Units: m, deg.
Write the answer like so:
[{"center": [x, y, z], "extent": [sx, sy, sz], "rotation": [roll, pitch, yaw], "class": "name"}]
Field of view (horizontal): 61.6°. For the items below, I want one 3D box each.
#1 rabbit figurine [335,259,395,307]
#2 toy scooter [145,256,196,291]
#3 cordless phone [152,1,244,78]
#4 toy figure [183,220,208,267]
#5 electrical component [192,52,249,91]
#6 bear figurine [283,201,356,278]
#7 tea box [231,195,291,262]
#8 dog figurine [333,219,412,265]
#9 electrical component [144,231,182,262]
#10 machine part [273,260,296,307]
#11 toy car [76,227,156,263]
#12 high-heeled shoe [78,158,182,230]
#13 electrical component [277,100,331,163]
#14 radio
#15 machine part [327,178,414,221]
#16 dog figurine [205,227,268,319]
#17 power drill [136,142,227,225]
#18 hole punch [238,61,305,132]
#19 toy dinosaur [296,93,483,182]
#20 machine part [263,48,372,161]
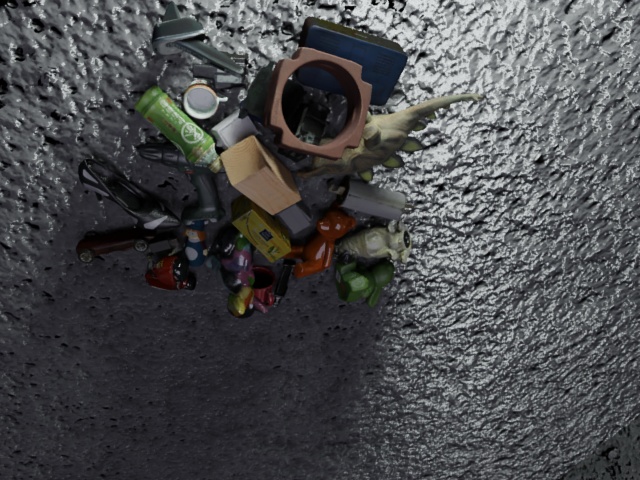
[{"center": [0.141, 0.123, 1.554], "extent": [0.170, 0.121, 0.158], "rotation": [-16, 133, -18], "class": "rabbit figurine"}, {"center": [-0.411, 0.090, 1.430], "extent": [0.135, 0.075, 0.183], "rotation": [8, 158, 1], "class": "toy scooter"}, {"center": [-0.237, -0.376, 1.072], "extent": [0.184, 0.147, 0.088], "rotation": [28, 90, -17], "class": "cordless phone"}, {"center": [-0.324, -0.001, 1.403], "extent": [0.064, 0.058, 0.154], "rotation": [0, 127, -12], "class": "toy figure"}, {"center": [-0.212, -0.363, 1.156], "extent": [0.119, 0.048, 0.074], "rotation": [-2, 127, -9], "class": "electrical component"}, {"center": [0.000, -0.005, 1.413], "extent": [0.132, 0.120, 0.195], "rotation": [-1, 133, -37], "class": "bear figurine"}, {"center": [-0.152, -0.034, 1.386], "extent": [0.068, 0.098, 0.169], "rotation": [-33, 127, 15], "class": "tea box"}, {"center": [0.143, 0.012, 1.498], "extent": [0.191, 0.121, 0.172], "rotation": [-7, 167, 34], "class": "dog figurine"}, {"center": [-0.408, 0.015, 1.384], "extent": [0.102, 0.078, 0.045], "rotation": [-16, 113, -2], "class": "electrical component"}, {"center": [-0.104, 0.120, 1.534], "extent": [0.039, 0.084, 0.138], "rotation": [22, 114, 4], "class": "machine part"}, {"center": [-0.511, 0.007, 1.356], "extent": [0.202, 0.089, 0.053], "rotation": [-11, 126, -3], "class": "toy car"}, {"center": [-0.443, -0.111, 1.264], "extent": [0.249, 0.086, 0.145], "rotation": [17, 143, -1], "class": "high-heeled shoe"}, {"center": [-0.042, -0.244, 1.225], "extent": [0.058, 0.134, 0.115], "rotation": [27, 75, -24], "class": "electrical component"}, {"center": [0.062, -0.386, 1.176], "extent": [0.229, 0.073, 0.131], "rotation": [11, 125, -16], "class": "radio"}, {"center": [0.133, -0.105, 1.399], "extent": [0.243, 0.079, 0.079], "rotation": [12, 124, -20], "class": "machine part"}, {"center": [-0.203, 0.094, 1.391], "extent": [0.108, 0.219, 0.191], "rotation": [2, 131, -39], "class": "dog figurine"}, {"center": [-0.309, -0.142, 1.295], "extent": [0.232, 0.086, 0.207], "rotation": [-4, 120, -11], "class": "power drill"}, {"center": [-0.103, -0.304, 1.189], "extent": [0.116, 0.092, 0.142], "rotation": [29, 93, 0], "class": "hole punch"}, {"center": [0.136, -0.236, 1.246], "extent": [0.472, 0.105, 0.198], "rotation": [-24, 155, 33], "class": "toy dinosaur"}, {"center": [-0.007, -0.274, 1.102], "extent": [0.201, 0.087, 0.201], "rotation": [10, 97, -19], "class": "machine part"}]
